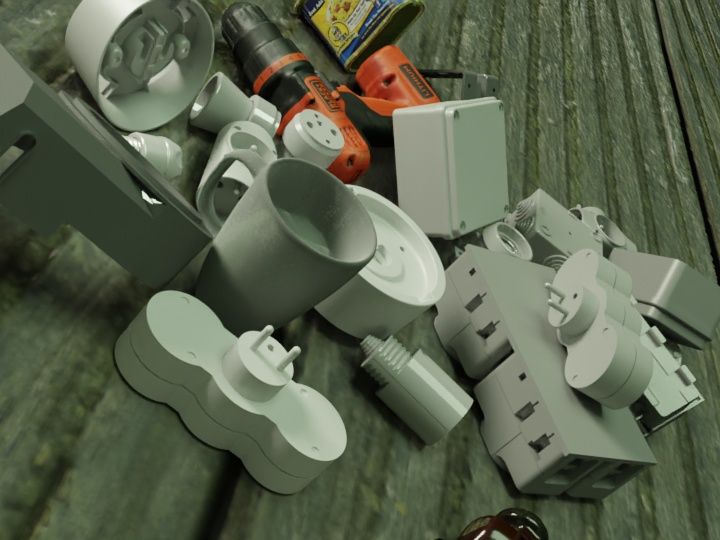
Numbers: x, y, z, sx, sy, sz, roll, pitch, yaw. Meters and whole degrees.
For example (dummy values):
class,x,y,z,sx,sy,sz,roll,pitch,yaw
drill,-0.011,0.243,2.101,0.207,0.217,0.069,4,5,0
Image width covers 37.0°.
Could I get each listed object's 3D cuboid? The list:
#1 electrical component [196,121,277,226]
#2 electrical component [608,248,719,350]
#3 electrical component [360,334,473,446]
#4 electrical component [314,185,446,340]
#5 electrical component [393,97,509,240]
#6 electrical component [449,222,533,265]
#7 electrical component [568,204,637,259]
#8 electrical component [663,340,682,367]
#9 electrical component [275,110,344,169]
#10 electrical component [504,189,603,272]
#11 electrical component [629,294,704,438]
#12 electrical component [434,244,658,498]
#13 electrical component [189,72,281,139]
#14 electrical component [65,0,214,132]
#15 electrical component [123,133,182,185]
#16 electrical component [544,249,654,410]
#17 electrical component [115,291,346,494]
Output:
class,x,y,z,sx,sy,sz,roll,pitch,yaw
electrical component,-0.072,-0.058,0.761,0.079,0.044,0.077,34,32,-18
electrical component,0.278,0.026,1.005,0.078,0.057,0.113,30,-4,-21
electrical component,0.032,0.075,0.724,0.081,0.043,0.043,44,31,0
electrical component,0.000,0.000,0.759,0.108,0.060,0.108,30,34,-22
electrical component,0.078,-0.088,0.912,0.109,0.056,0.108,-21,110,-57
electrical component,0.111,-0.007,0.902,0.066,0.055,0.048,28,34,-25
electrical component,0.237,-0.038,1.097,0.077,0.044,0.079,29,34,-24
electrical component,0.258,0.079,0.983,0.062,0.048,0.048,23,36,-19
electrical component,-0.044,-0.088,0.819,0.045,0.055,0.045,30,34,-22
electrical component,0.182,-0.019,1.006,0.100,0.048,0.099,37,32,-12
electrical component,0.231,0.076,0.922,0.079,0.063,0.121,-27,69,-15
electrical component,0.132,0.079,0.818,0.105,0.060,0.186,14,42,-40
electrical component,-0.093,-0.115,0.805,0.055,0.045,0.045,30,34,-24
electrical component,-0.150,-0.153,0.738,0.064,0.099,0.099,49,31,20
electrical component,-0.148,-0.073,0.700,0.061,0.035,0.035,8,46,-41
electrical component,0.166,0.034,0.799,0.074,0.052,0.138,31,34,-21
electrical component,-0.063,0.059,0.602,0.138,0.073,0.052,39,31,-9
